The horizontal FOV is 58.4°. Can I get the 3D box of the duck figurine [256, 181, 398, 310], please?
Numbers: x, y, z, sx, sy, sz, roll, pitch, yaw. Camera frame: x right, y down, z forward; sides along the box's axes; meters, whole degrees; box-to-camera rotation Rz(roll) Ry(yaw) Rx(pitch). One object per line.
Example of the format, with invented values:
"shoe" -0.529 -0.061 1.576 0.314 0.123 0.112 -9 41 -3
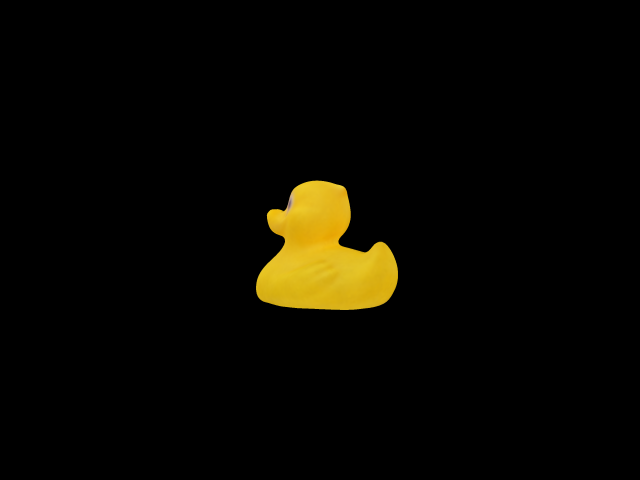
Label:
"duck figurine" 0.004 0.001 0.400 0.104 0.086 0.078 2 4 31
